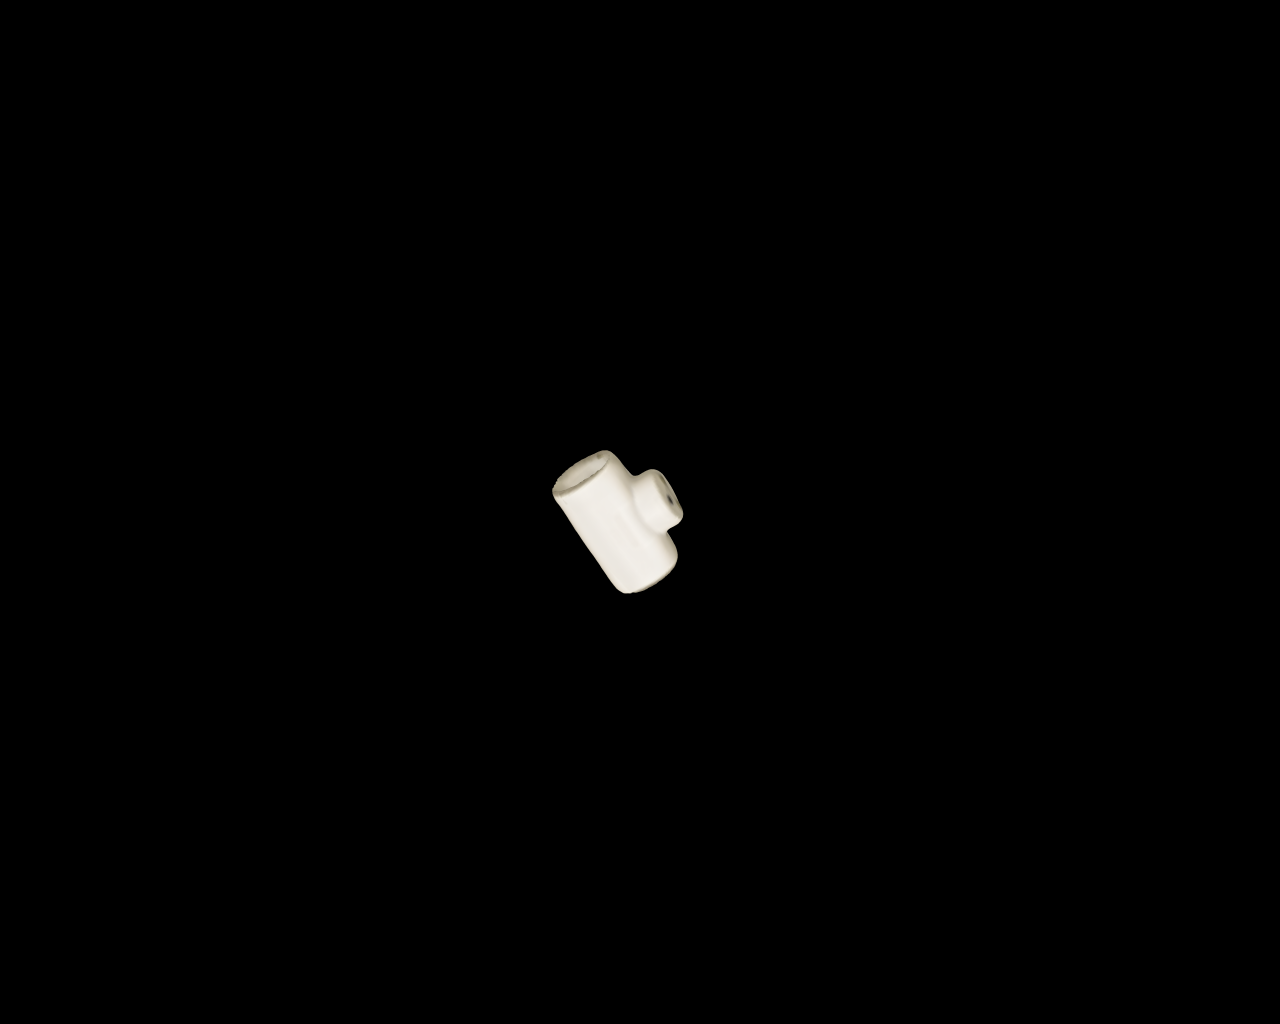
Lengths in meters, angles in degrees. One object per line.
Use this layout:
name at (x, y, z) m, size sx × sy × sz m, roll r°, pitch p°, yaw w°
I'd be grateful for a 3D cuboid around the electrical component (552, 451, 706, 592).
electrical component at (0.001, -0.003, 0.650) m, size 0.079 × 0.077 × 0.043 m, roll -30°, pitch 20°, yaw 12°
